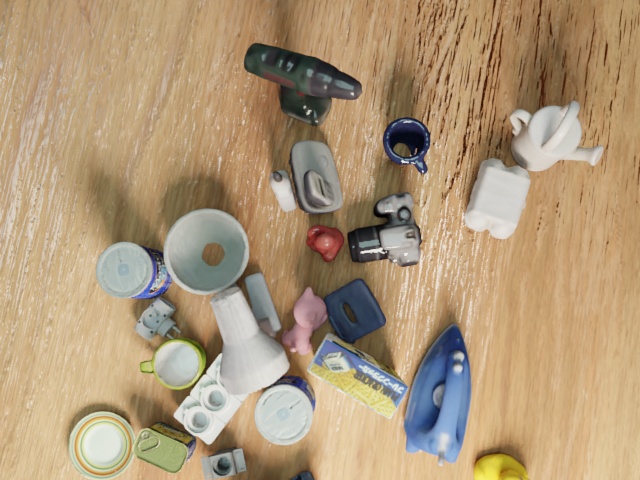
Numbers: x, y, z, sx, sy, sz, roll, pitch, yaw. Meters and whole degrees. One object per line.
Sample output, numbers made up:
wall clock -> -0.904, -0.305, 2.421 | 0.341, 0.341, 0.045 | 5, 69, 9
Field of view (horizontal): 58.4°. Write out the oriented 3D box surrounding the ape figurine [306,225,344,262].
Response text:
ape figurine -> 0.010, 0.004, 1.117 | 0.076, 0.092, 0.078 | -14, 83, 0

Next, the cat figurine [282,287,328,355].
cat figurine -> -0.027, 0.156, 1.088 | 0.067, 0.118, 0.128 | 26, 85, 4

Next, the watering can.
watering can -> 0.444, -0.198, 1.076 | 0.172, 0.194, 0.101 | 10, 84, 3

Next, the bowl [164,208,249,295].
bowl -> -0.217, 0.024, 1.129 | 0.167, 0.075, 0.167 | 0, 84, 2

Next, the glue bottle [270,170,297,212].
glue bottle -> -0.073, -0.104, 1.090 | 0.037, 0.173, 0.078 | -19, 83, 0

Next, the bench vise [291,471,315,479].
bench vise -> -0.079, 0.486, 1.002 | 0.121, 0.220, 0.207 | 43, 87, 6

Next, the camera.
camera -> 0.121, -0.014, 1.111 | 0.137, 0.101, 0.143 | -9, 84, 1

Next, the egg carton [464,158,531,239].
egg carton -> 0.350, -0.081, 1.128 | 0.107, 0.069, 0.150 | 17, 85, 3

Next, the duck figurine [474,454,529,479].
duck figurine -> 0.342, 0.445, 1.063 | 0.104, 0.086, 0.077 | 11, 84, 3

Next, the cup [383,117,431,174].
cup -> 0.174, -0.175, 1.130 | 0.091, 0.095, 0.118 | -31, 84, -2

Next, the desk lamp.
desk lamp -> -0.135, 0.165, 1.042 | 0.118, 0.213, 0.203 | -20, 83, 0

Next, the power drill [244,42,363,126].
power drill -> -0.027, -0.293, 1.092 | 0.229, 0.208, 0.076 | 22, 85, 4

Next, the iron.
iron -> 0.234, 0.282, 1.056 | 0.118, 0.141, 0.258 | 12, 84, 3

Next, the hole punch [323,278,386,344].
hole punch -> 0.066, 0.139, 1.101 | 0.101, 0.091, 0.108 | -30, 84, -2

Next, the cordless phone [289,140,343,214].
cordless phone -> -0.011, -0.128, 1.085 | 0.094, 0.185, 0.147 | -16, 83, 0
